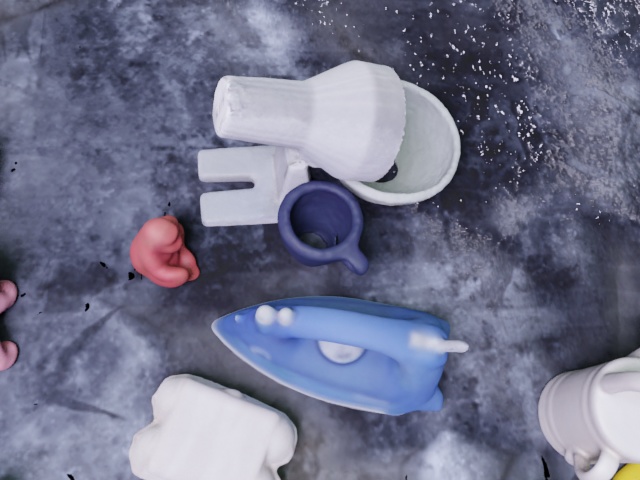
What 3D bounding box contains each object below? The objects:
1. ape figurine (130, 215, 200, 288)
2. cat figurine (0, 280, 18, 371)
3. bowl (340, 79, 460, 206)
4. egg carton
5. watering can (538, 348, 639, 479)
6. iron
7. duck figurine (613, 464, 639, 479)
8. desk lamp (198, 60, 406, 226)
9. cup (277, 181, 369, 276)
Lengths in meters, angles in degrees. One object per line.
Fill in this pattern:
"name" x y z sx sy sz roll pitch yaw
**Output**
"ape figurine" -0.167 0.006 0.612 0.076 0.092 0.078 9 68 -4
"cat figurine" -0.347 0.059 0.553 0.067 0.117 0.128 -9 71 -11
"bowl" 0.080 -0.108 0.699 0.167 0.074 0.167 3 69 -7
"egg carton" -0.102 0.199 0.560 0.150 0.069 0.107 20 68 0
"watering can" 0.307 0.160 0.564 0.101 0.194 0.173 16 68 -1
"iron" 0.015 0.098 0.575 0.258 0.141 0.118 11 68 -3
"duck figurine" 0.349 0.276 0.584 0.077 0.086 0.105 32 69 5
"desk lamp" -0.031 -0.098 0.605 0.203 0.213 0.118 -5 70 -9
"cup" 0.006 0.002 0.636 0.092 0.095 0.117 -40 79 -19
